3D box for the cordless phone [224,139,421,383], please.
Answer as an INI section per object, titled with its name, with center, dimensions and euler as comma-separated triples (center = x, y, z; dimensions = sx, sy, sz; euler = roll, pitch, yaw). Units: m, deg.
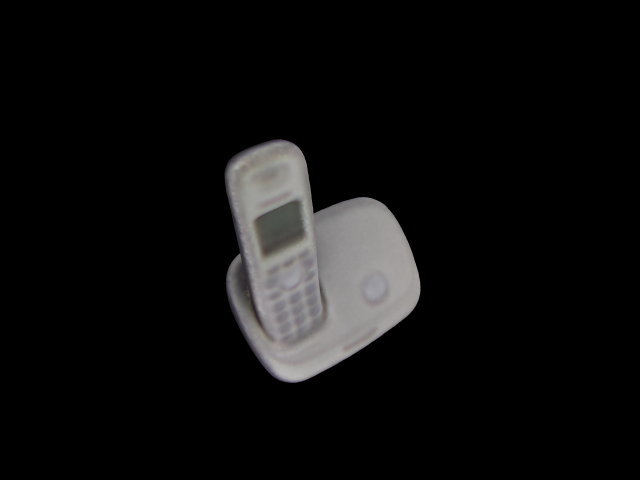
[cordless phone]
center = 0.004, 0.001, 0.400
dimensions = 0.148, 0.185, 0.094
euler = -29, 54, -24
